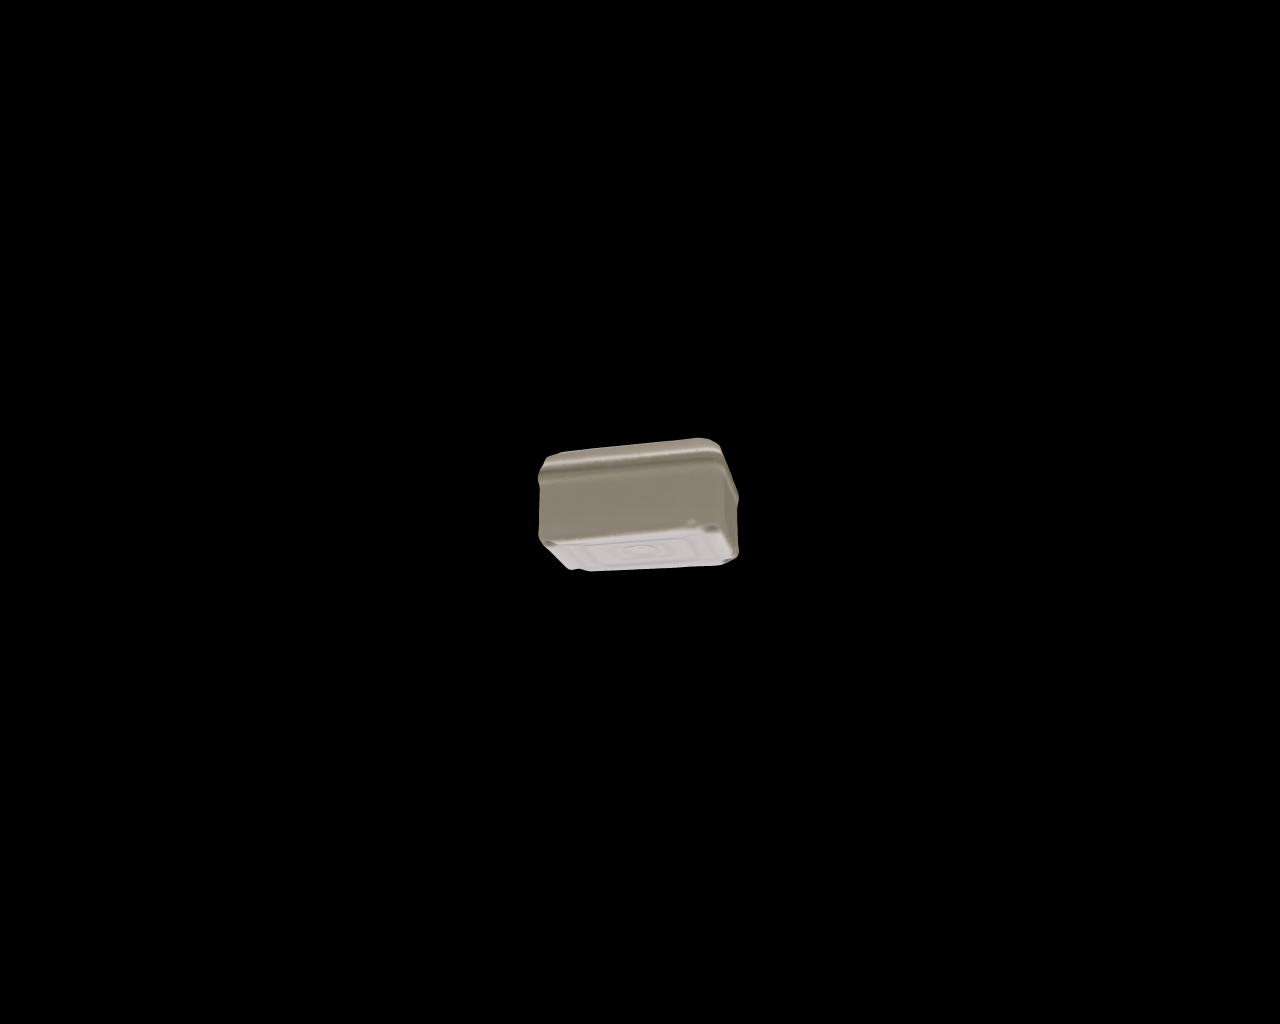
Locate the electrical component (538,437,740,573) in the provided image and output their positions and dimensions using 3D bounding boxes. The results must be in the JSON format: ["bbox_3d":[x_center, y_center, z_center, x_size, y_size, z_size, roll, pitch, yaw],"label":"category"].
[{"bbox_3d":[0.001,-0.003,0.650,0.113,0.057,0.078,-4,-19,12],"label":"electrical component"}]
